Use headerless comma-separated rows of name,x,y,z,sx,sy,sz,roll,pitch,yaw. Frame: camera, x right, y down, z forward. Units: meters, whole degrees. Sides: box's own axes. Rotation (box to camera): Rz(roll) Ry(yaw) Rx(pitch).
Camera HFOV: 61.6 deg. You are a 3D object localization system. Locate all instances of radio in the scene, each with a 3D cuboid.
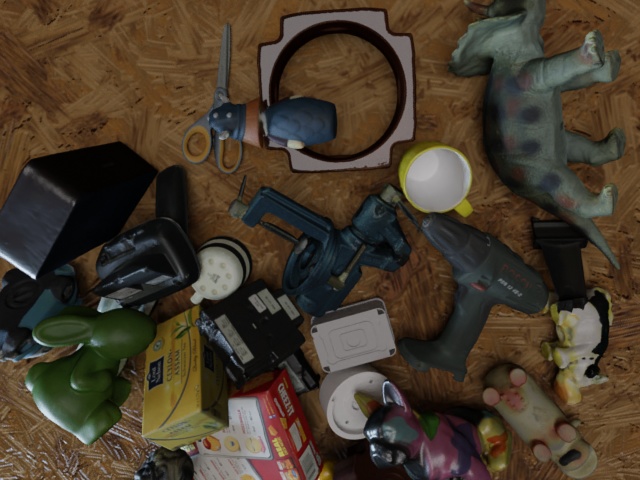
radio,-0.304,-0.045,0.683,0.073,0.230,0.131,37,105,-4

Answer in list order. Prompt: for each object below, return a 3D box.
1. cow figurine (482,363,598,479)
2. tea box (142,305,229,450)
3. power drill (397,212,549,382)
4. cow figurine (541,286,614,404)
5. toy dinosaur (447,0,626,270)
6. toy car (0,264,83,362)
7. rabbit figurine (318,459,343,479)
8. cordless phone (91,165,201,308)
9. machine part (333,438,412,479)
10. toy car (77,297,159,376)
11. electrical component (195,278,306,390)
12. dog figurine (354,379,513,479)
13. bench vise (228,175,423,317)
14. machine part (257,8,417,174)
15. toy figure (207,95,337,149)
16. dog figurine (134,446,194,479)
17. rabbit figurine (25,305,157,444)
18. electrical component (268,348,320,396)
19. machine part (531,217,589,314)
cow figurine,0.319,0.263,0.783,0.085,0.127,0.195,-45,82,9
tea box,-0.186,0.188,0.747,0.098,0.170,0.068,-28,135,11
power drill,0.189,0.084,0.744,0.232,0.086,0.207,21,101,-23
cow figurine,0.377,0.152,0.776,0.098,0.068,0.167,-10,102,-2
toy dinosaur,0.276,-0.141,0.690,0.192,0.131,0.404,5,115,42
toy car,-0.410,0.112,0.775,0.109,0.162,0.102,5,142,15
rabbit figurine,-0.005,0.420,0.823,0.162,0.122,0.173,34,120,-10
cordless phone,-0.241,-0.011,0.745,0.147,0.088,0.184,-22,60,26
machine part,0.100,0.373,0.770,0.179,0.179,0.056,39,126,-5
toy car,-0.308,0.137,0.805,0.073,0.056,0.201,29,102,-3
electrical component,-0.087,0.123,0.745,0.115,0.134,0.058,55,141,12
dog figurine,0.154,0.266,0.755,0.219,0.191,0.108,47,137,-5
bench vise,-0.002,-0.008,0.722,0.240,0.129,0.223,29,120,-21
machine part,0.023,-0.192,0.711,0.202,0.087,0.200,-3,102,2
toy figure,-0.058,-0.141,0.653,0.155,0.064,0.057,1,139,7
dog figurine,-0.244,0.372,0.801,0.121,0.172,0.190,24,92,-27
rabbit figurine,-0.301,0.153,0.731,0.159,0.121,0.170,39,93,-5
electrical component,-0.061,0.189,0.809,0.075,0.048,0.119,-37,97,8
machine part,0.335,0.031,0.738,0.084,0.039,0.139,5,64,-4
